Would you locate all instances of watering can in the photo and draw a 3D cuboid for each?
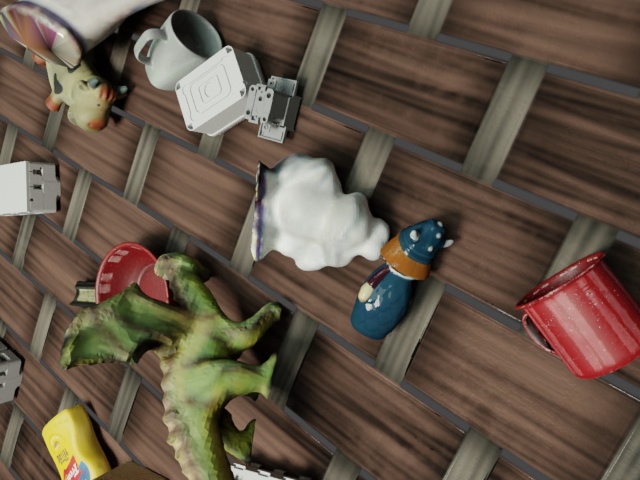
[{"bbox_3d":[-0.322,-0.353,0.761,0.349,0.102,0.228,19,65,27],"label":"watering can"}]

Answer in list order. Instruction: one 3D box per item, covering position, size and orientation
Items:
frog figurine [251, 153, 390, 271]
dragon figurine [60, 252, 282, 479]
[{"bbox_3d":[0.002,-0.031,0.615,0.159,0.122,0.138,6,85,-5],"label":"frog figurine"},{"bbox_3d":[-0.173,0.152,0.593,0.242,0.420,0.119,20,124,-10],"label":"dragon figurine"}]
